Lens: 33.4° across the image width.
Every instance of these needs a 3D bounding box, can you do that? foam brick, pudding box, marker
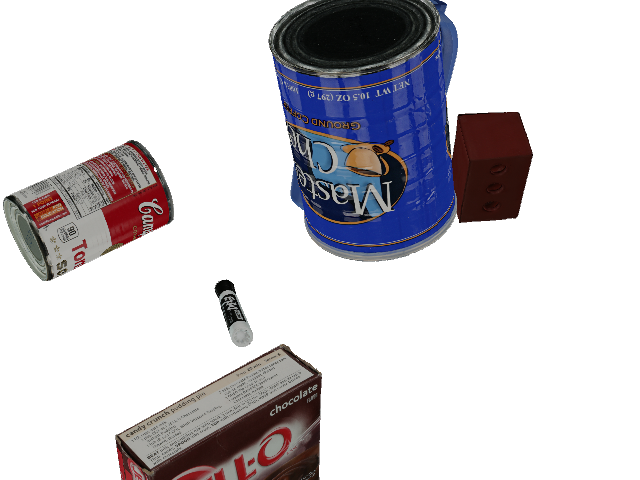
[{"bbox_3d":[0.138,-0.060,0.879,0.053,0.051,0.078,-4,-40,-4],"label":"foam brick"},{"bbox_3d":[-0.052,0.119,0.576,0.113,0.090,0.039,-28,47,-33],"label":"pudding box"},{"bbox_3d":[-0.079,0.063,0.956,0.020,0.020,0.121,0,18,-13],"label":"marker"}]

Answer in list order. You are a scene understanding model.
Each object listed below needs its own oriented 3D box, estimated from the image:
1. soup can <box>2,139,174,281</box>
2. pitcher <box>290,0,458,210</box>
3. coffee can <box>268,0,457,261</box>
[{"bbox_3d":[-0.166,-0.022,0.765,0.102,0.068,0.069,-28,13,-26],"label":"soup can"},{"bbox_3d":[0.048,-0.142,1.102,0.145,0.243,0.149,11,17,-2],"label":"pitcher"},{"bbox_3d":[0.030,-0.072,0.670,0.103,0.140,0.103,-7,39,5],"label":"coffee can"}]
